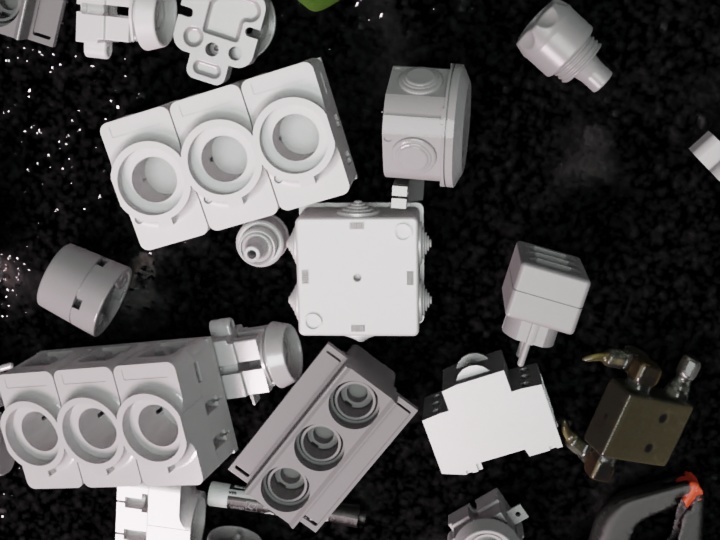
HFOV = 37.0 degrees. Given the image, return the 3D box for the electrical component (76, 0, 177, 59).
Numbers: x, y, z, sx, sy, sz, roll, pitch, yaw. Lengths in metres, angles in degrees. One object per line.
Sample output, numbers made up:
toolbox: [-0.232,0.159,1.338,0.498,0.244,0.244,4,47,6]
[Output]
electrical component: [-0.156,-0.173,0.721,0.055,0.048,0.066,8,105,11]

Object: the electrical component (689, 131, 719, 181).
electrical component: [0.265,-0.070,0.703,0.078,0.058,0.057,44,107,-6]

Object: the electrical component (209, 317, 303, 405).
electrical component: [-0.074,0.063,0.776,0.055,0.048,0.066,-10,104,16]

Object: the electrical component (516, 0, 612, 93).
electrical component: [0.137,-0.143,0.703,0.062,0.043,0.043,40,104,-7]

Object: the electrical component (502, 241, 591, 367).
electrical component: [0.121,0.028,0.737,0.047,0.065,0.076,16,105,1]

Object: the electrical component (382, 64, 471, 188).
electrical component: [0.045,-0.096,0.705,0.051,0.080,0.080,5,105,9]

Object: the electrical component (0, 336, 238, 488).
electrical component: [-0.175,0.104,0.767,0.150,0.062,0.089,-6,104,23]

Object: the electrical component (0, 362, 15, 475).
electrical component: [-0.287,0.088,0.797,0.074,0.052,0.138,-16,103,9]

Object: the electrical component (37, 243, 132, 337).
electrical component: [-0.198,0.013,0.769,0.047,0.055,0.055,26,105,2]

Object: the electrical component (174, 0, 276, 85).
electrical component: [-0.087,-0.165,0.710,0.058,0.057,0.078,18,105,0]

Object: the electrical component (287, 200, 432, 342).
electrical component: [0.000,0.000,0.749,0.100,0.048,0.099,0,103,5]

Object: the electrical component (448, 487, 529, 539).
electrical component: [0.093,0.196,0.789,0.066,0.055,0.048,-33,99,12]

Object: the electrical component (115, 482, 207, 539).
electrical component: [-0.150,0.190,0.812,0.056,0.050,0.089,7,105,4]

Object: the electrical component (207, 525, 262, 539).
electrical component: [-0.085,0.245,0.824,0.079,0.043,0.077,14,105,2]

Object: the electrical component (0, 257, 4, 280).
electrical component: [-0.302,-0.009,0.753,0.099,0.099,0.064,-9,110,8]

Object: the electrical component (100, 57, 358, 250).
electrical component: [-0.088,-0.079,0.730,0.150,0.061,0.089,-15,103,9]

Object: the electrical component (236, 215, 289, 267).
electrical component: [-0.069,-0.018,0.745,0.035,0.061,0.035,1,105,5]

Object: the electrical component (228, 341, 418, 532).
electrical component: [-0.026,0.116,0.775,0.079,0.063,0.121,37,105,-5]

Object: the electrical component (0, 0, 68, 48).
electrical component: [-0.220,-0.218,0.706,0.079,0.063,0.121,18,105,0]
